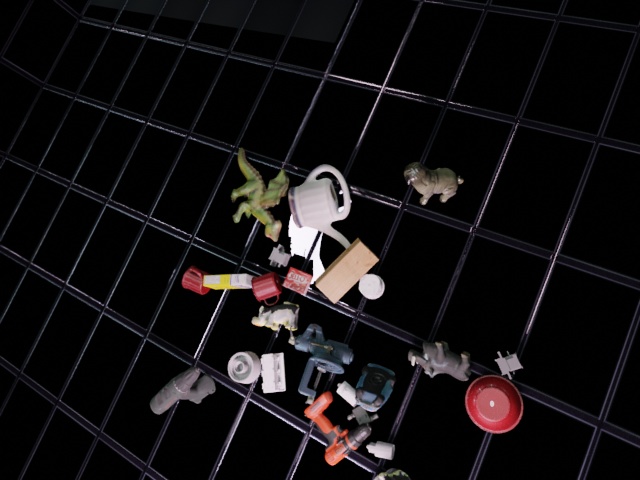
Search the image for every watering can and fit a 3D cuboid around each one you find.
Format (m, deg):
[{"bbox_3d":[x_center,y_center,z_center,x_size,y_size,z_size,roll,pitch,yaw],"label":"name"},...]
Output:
[{"bbox_3d":[0.006,-0.092,1.819,0.223,0.103,0.351,-13,79,18],"label":"watering can"}]

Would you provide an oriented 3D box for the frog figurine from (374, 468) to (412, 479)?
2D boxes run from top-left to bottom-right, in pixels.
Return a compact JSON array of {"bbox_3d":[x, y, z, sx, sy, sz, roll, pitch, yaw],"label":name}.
[{"bbox_3d":[0.207,0.751,1.494,0.138,0.124,0.156,28,122,17],"label":"frog figurine"}]

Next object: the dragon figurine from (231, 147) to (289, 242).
[{"bbox_3d":[-0.206,-0.188,1.890,0.241,0.121,0.416,-15,71,28],"label":"dragon figurine"}]
